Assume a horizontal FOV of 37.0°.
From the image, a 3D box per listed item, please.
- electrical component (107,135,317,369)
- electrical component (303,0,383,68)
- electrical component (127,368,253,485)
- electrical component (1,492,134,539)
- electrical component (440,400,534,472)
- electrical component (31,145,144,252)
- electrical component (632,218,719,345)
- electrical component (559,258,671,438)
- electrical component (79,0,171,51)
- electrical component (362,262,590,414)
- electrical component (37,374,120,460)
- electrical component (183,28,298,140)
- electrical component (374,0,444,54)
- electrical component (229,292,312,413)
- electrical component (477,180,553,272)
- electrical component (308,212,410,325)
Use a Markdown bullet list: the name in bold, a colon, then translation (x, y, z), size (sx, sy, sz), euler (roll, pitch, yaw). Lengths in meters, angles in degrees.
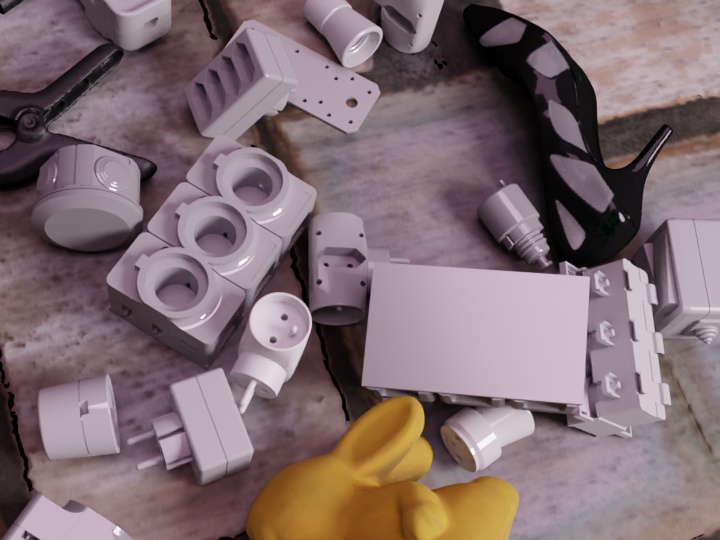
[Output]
- **electrical component**: translation (-0.109, -0.017, 0.804), size (0.089, 0.061, 0.150), euler (31, 65, 5)
- **electrical component**: translation (-0.018, -0.210, 0.919), size (0.044, 0.044, 0.065), euler (-34, 71, -21)
- **electrical component**: translation (-0.122, 0.116, 0.750), size (0.077, 0.047, 0.065), euler (-18, 70, -17)
- **electrical component**: translation (-0.185, 0.189, 0.704), size (0.089, 0.050, 0.055), euler (31, 65, 5)
- **electrical component**: translation (0.093, 0.116, 0.788), size (0.055, 0.045, 0.045), euler (-32, 75, -21)
- **electrical component**: translation (-0.200, -0.051, 0.795), size (0.080, 0.080, 0.051), euler (0, 61, -10)
- **electrical component**: translation (0.259, 0.013, 0.853), size (0.061, 0.061, 0.096), euler (2, 66, -9)
- **electrical component**: translation (0.190, 0.058, 0.814), size (0.079, 0.063, 0.121), euler (25, 55, -44)
- **electrical component**: translation (-0.199, -0.231, 0.886), size (0.054, 0.059, 0.095), euler (-34, 76, -22)
- **electrical component**: translation (0.083, 0.049, 0.762), size (0.150, 0.061, 0.089), euler (4, 77, 8)
- **electrical component**: translation (-0.193, 0.103, 0.740), size (0.047, 0.055, 0.055), euler (-9, 68, -9)
- **electrical component**: translation (-0.083, -0.144, 0.864), size (0.076, 0.083, 0.047), euler (3, 59, -51)
- **electrical component**: translation (0.034, -0.236, 0.918), size (0.079, 0.077, 0.043), euler (41, 66, 10)
- **electrical component**: translation (-0.068, 0.065, 0.766), size (0.043, 0.077, 0.079), euler (25, 65, 1)
- **electrical component**: translation (0.127, -0.033, 0.863), size (0.040, 0.040, 0.078), euler (-28, 73, -20)
- **electrical component**: translation (0.000, 0.000, 0.825), size (0.079, 0.043, 0.077), euler (2, 66, -9)
